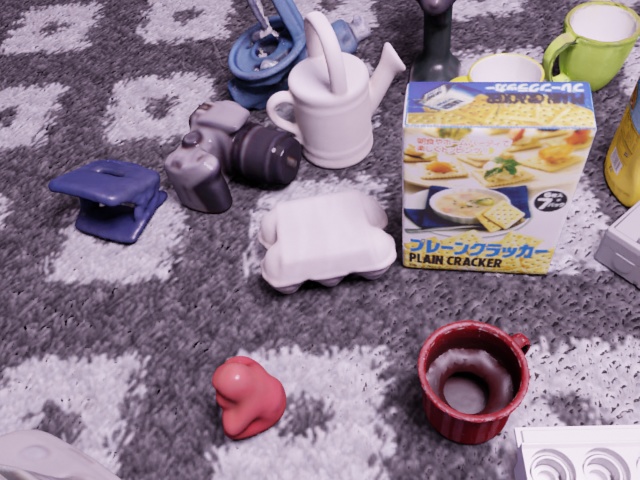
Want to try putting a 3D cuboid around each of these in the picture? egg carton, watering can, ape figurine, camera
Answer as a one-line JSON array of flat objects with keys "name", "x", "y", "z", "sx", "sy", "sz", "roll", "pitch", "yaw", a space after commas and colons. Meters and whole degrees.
[{"name": "egg carton", "x": 0.006, "y": 0.002, "z": 0.644, "sx": 0.150, "sy": 0.069, "sz": 0.107, "roll": -11, "pitch": 52, "yaw": 0}, {"name": "watering can", "x": 0.018, "y": -0.194, "z": 0.713, "sx": 0.173, "sy": 0.194, "sz": 0.100, "roll": -37, "pitch": 56, "yaw": -19}, {"name": "ape figurine", "x": -0.073, "y": 0.141, "z": 0.534, "sx": 0.076, "sy": 0.092, "sz": 0.078, "roll": 9, "pitch": 55, "yaw": 14}, {"name": "camera", "x": -0.104, "y": -0.110, "z": 0.725, "sx": 0.136, "sy": 0.101, "sz": 0.143, "roll": 17, "pitch": 57, "yaw": 20}]

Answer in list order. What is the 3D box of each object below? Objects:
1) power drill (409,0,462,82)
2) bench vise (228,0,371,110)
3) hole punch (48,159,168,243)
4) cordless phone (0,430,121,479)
[{"name": "power drill", "x": 0.157, "y": -0.293, "z": 0.760, "sx": 0.075, "sy": 0.209, "sz": 0.229, "roll": 3, "pitch": 53, "yaw": 11}, {"name": "bench vise", "x": -0.043, "y": -0.293, "z": 0.781, "sx": 0.207, "sy": 0.220, "sz": 0.121, "roll": -29, "pitch": 54, "yaw": -14}, {"name": "hole punch", "x": -0.264, "y": -0.064, "z": 0.718, "sx": 0.108, "sy": 0.091, "sz": 0.101, "roll": 13, "pitch": 56, "yaw": 17}, {"name": "cordless phone", "x": -0.251, "y": 0.192, "z": 0.461, "sx": 0.147, "sy": 0.185, "sz": 0.094, "roll": 18, "pitch": 57, "yaw": 21}]
